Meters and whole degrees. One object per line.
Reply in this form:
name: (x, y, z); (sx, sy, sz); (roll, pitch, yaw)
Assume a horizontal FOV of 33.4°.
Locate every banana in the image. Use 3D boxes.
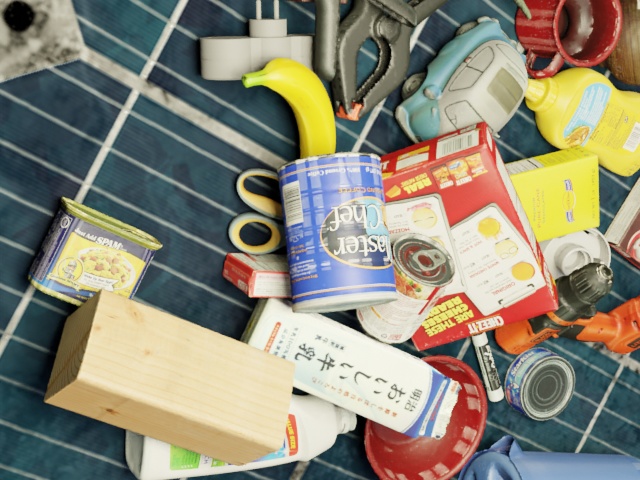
banana: (-0.018, -0.118, 1.054); (0.069, 0.037, 0.197); (-31, 141, -1)

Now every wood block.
wood block: (-0.137, 0.134, 0.999); (0.205, 0.091, 0.090); (24, 57, -24)

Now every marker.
marker: (0.196, 0.138, 1.271); (0.020, 0.020, 0.121); (-27, 113, -19)

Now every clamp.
clamp: (0.056, -0.228, 1.099); (0.164, 0.036, 0.210); (28, 87, -30)
clamp: (0.011, -0.240, 1.013); (0.120, 0.039, 0.171); (-45, 115, -18)

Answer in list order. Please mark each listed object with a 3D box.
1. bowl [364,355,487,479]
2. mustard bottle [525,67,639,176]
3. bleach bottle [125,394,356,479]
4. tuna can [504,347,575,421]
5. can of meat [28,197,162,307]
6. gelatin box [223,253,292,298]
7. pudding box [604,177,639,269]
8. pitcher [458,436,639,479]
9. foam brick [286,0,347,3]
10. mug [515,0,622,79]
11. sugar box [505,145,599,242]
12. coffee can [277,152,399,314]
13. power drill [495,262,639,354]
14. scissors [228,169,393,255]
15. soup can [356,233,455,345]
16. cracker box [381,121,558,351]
bowl: (0.110, 0.202, 1.222); (0.161, 0.055, 0.162); (-7, 105, -25)
mustard bottle: (0.306, -0.146, 1.233); (0.191, 0.058, 0.096); (18, 106, -29)
bleach bottle: (-0.075, 0.191, 1.124); (0.250, 0.068, 0.102); (-1, 103, -29)
tuna can: (0.270, 0.177, 1.309); (0.086, 0.034, 0.086); (-7, 105, -25)
can of meat: (-0.215, 0.019, 1.013); (0.102, 0.058, 0.084); (25, 93, -28)
gelatin box: (-0.045, 0.037, 1.093); (0.089, 0.073, 0.030); (2, 103, -27)
pudding box: (0.416, -0.022, 1.330); (0.090, 0.039, 0.113); (31, 87, -29)
pitcher: (0.296, 0.332, 1.310); (0.242, 0.145, 0.149); (5, 135, -31)
foam brick: (-0.005, -0.273, 1.049); (0.052, 0.051, 0.078); (-4, 104, -26)
mug: (0.265, -0.230, 1.178); (0.093, 0.082, 0.117); (28, 89, -29)
sugar box: (0.227, -0.041, 1.205); (0.176, 0.048, 0.093); (-16, 116, -13)
coffee can: (0.016, -0.005, 1.029); (0.102, 0.103, 0.140); (-3, 81, -26)
power drill: (0.323, 0.082, 1.244); (0.187, 0.185, 0.057); (7, 60, -28)
scissors: (-0.007, 0.001, 1.099); (0.201, 0.016, 0.096); (33, 99, -8)
soup can: (0.086, 0.051, 1.087); (0.068, 0.068, 0.102); (1, 139, -27)
cracker box: (0.138, -0.002, 1.135); (0.164, 0.072, 0.213); (-19, 117, 20)
